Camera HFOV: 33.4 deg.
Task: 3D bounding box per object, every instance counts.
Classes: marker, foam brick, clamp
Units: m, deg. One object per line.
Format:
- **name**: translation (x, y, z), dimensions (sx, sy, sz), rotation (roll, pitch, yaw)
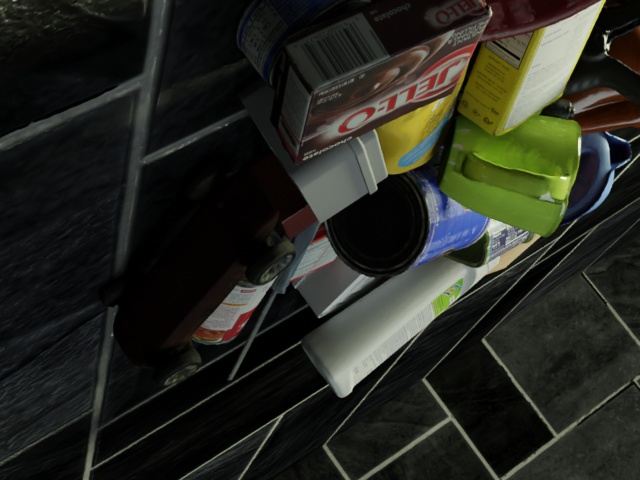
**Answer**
- **marker**: translation (0.145, -0.113, 0.850), dimensions (0.121, 0.020, 0.020), rotation (11, 152, -9)
- **foam brick**: translation (-0.009, -0.046, 0.785), dimensions (0.078, 0.053, 0.051), rotation (-35, 166, -4)
- **clamp**: translation (0.224, -0.161, 0.839), dimensions (0.039, 0.172, 0.120), rotation (32, 74, -72)

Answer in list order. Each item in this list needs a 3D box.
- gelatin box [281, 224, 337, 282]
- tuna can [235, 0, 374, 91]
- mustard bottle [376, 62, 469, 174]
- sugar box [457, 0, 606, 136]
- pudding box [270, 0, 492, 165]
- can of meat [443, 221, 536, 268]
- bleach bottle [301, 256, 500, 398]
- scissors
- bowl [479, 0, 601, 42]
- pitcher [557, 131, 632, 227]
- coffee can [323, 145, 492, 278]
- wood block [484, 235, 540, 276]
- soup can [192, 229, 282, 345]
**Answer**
- **gelatin box**: translation (-0.006, 0.001, 0.993), dimensions (0.073, 0.030, 0.089), rotation (-24, 161, -35)
- **tuna can**: translation (-0.003, -0.122, 0.596), dimensions (0.086, 0.034, 0.086), rotation (-33, 166, -10)
- **mustard bottle**: translation (0.067, -0.098, 0.780), dimensions (0.096, 0.058, 0.191), rotation (-53, 169, -12)
- **sugar box**: translation (0.161, -0.163, 0.749), dimensions (0.093, 0.048, 0.176), rotation (-33, 151, -36)
- **pudding box**: translation (0.031, -0.095, 0.590), dimensions (0.113, 0.039, 0.090), rotation (-24, 163, -15)
- **can of meat**: translation (0.148, -0.019, 1.051), dimensions (0.083, 0.102, 0.057), rotation (-26, 126, -41)
- **bleach bottle**: translation (0.100, 0.063, 1.128), dimensions (0.250, 0.068, 0.102), rotation (-36, 161, -6)
- **scissors**: translation (-0.027, 0.025, 0.855), dimensions (0.202, 0.016, 0.096), rotation (-63, -179, -5)
- **bowl**: translation (0.119, -0.179, 0.606), dimensions (0.162, 0.055, 0.162), rotation (-16, 162, -5)
- **pitcher**: translation (0.250, -0.079, 1.174), dimensions (0.145, 0.149, 0.242), rotation (-55, 165, 11)
- **coffee can**: translation (0.082, -0.029, 0.942), dimensions (0.103, 0.103, 0.140), rotation (-45, 165, 31)
- **wood block**: translation (0.184, -0.012, 1.276), dimensions (0.091, 0.090, 0.205), rotation (-44, 163, 29)
- **soup can**: translation (-0.075, 0.031, 0.847), dimensions (0.068, 0.068, 0.102), rotation (-26, 162, -35)
